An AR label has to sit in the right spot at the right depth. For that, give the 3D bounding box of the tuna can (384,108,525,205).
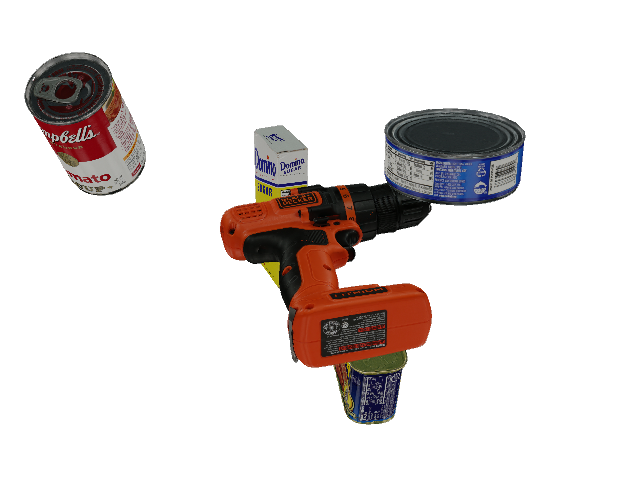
[{"bbox_3d":[0.082,-0.053,0.659,0.086,0.034,0.086,0,25,0],"label":"tuna can"}]

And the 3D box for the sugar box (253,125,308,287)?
[{"bbox_3d":[-0.048,-0.042,1.293,0.048,0.176,0.093,-11,26,-18],"label":"sugar box"}]

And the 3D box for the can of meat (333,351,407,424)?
[{"bbox_3d":[0.046,0.118,1.049,0.057,0.084,0.102,-4,43,-9],"label":"can of meat"}]

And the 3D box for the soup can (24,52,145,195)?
[{"bbox_3d":[-0.183,-0.090,0.843,0.068,0.068,0.102,0,-30,8],"label":"soup can"}]

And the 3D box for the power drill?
[{"bbox_3d":[0.024,0.017,0.856,0.184,0.057,0.188,-11,33,-10],"label":"power drill"}]
